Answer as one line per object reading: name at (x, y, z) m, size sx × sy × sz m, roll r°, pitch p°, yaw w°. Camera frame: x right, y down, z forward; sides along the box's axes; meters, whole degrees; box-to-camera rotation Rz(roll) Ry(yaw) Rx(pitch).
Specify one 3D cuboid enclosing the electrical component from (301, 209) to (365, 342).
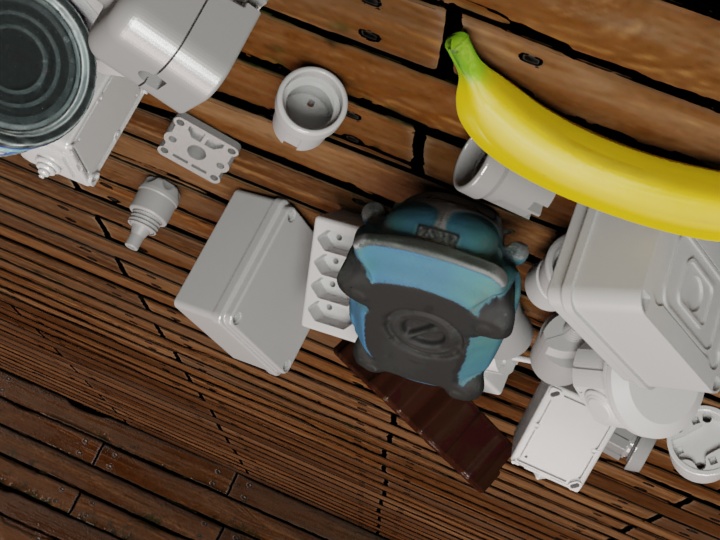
electrical component at (0.000, 0.000, 0.787) m, size 0.047 × 0.083 × 0.076 m, roll 16°, pitch -162°, yaw 24°

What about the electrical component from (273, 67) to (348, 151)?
electrical component at (-0.031, -0.091, 0.618) m, size 0.040 × 0.040 × 0.046 m, roll 27°, pitch 167°, yaw -7°

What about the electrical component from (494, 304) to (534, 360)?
electrical component at (0.101, 0.032, 0.787) m, size 0.044 × 0.044 × 0.065 m, roll 16°, pitch 155°, yaw 24°

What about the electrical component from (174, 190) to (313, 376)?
electrical component at (-0.078, 0.011, 0.844) m, size 0.056 × 0.108 × 0.108 m, roll 16°, pitch 160°, yaw 30°

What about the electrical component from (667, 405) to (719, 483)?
electrical component at (0.270, 0.139, 0.847) m, size 0.055 × 0.055 × 0.047 m, roll 17°, pitch 164°, yaw 21°

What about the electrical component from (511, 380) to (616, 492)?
electrical component at (0.166, 0.129, 0.881) m, size 0.062 × 0.096 × 0.061 m, roll 24°, pitch -155°, yaw 2°

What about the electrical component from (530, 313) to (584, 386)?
electrical component at (0.150, 0.053, 0.776) m, size 0.043 × 0.043 × 0.081 m, roll 22°, pitch 161°, yaw 9°

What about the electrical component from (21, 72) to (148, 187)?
electrical component at (-0.189, -0.103, 0.690) m, size 0.061 × 0.096 × 0.061 m, roll 23°, pitch 162°, yaw 8°

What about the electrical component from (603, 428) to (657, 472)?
electrical component at (0.225, 0.142, 0.927) m, size 0.055 × 0.048 × 0.066 m, roll 28°, pitch 163°, yaw 16°

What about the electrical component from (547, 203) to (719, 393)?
electrical component at (0.161, 0.012, 0.597) m, size 0.057 × 0.078 × 0.113 m, roll 2°, pitch 151°, yaw 43°

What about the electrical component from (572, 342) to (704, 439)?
electrical component at (0.188, 0.071, 0.724) m, size 0.080 × 0.080 × 0.051 m, roll 32°, pitch 165°, yaw -22°

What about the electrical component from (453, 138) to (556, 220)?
electrical component at (0.080, -0.052, 0.585) m, size 0.046 × 0.040 × 0.040 m, roll 24°, pitch 163°, yaw -19°

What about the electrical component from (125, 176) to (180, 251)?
electrical component at (-0.175, -0.045, 0.886) m, size 0.035 × 0.061 × 0.035 m, roll 22°, pitch 162°, yaw 8°

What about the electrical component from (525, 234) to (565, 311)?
electrical component at (0.129, 0.004, 0.676) m, size 0.044 × 0.044 × 0.065 m, roll 25°, pitch 166°, yaw -2°

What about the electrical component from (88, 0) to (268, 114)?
electrical component at (-0.078, -0.128, 0.484) m, size 0.059 × 0.095 × 0.054 m, roll 33°, pitch 160°, yaw -24°

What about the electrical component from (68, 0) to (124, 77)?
electrical component at (-0.137, -0.154, 0.547) m, size 0.078 × 0.057 × 0.113 m, roll 13°, pitch 159°, yaw 31°

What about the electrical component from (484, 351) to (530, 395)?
electrical component at (0.103, 0.062, 0.855) m, size 0.076 × 0.047 × 0.083 m, roll 8°, pitch 156°, yaw 41°
